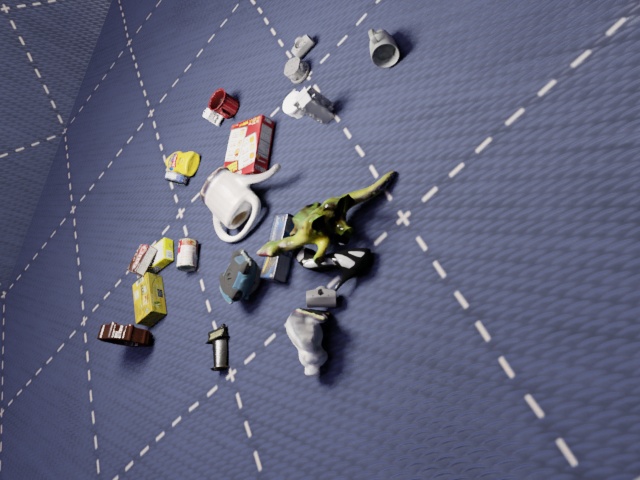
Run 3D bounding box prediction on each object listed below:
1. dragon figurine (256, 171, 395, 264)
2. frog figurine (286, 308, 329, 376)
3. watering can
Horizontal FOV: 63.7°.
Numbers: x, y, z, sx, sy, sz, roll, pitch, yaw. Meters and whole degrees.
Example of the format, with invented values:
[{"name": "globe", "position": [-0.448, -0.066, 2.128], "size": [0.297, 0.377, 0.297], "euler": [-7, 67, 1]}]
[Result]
[{"name": "dragon figurine", "position": [0.004, -0.071, 1.413], "size": [0.414, 0.120, 0.244], "euler": [-39, 28, -16]}, {"name": "frog figurine", "position": [-0.035, 0.260, 1.316], "size": [0.137, 0.122, 0.160], "euler": [-173, 95, -77]}, {"name": "watering can", "position": [-0.265, -0.156, 1.669], "size": [0.227, 0.104, 0.342], "euler": [43, 116, 20]}]
